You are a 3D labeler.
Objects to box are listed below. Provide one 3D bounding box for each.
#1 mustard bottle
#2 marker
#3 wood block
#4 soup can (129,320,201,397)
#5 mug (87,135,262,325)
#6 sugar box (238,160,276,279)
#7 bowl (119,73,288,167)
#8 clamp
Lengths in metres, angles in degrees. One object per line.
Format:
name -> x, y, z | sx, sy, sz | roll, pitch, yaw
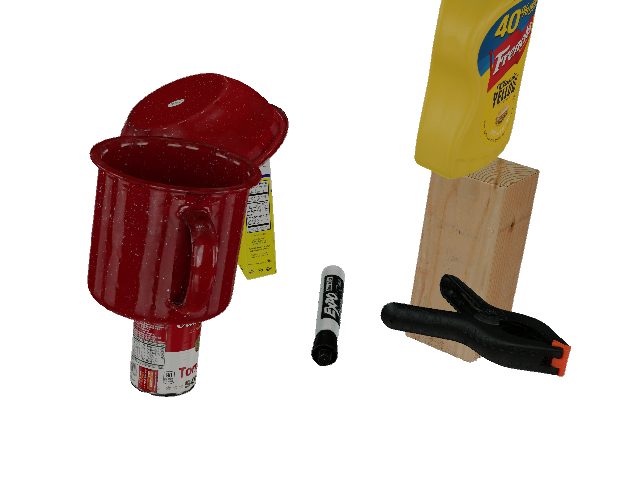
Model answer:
mustard bottle -> 0.114, -0.142, 0.742 | 0.058, 0.192, 0.096 | 30, 47, 26
marker -> 0.006, 0.056, 0.801 | 0.020, 0.020, 0.121 | 0, 28, 4
wood block -> 0.167, 0.016, 1.180 | 0.090, 0.206, 0.090 | 21, 26, 30
soup can -> -0.153, 0.095, 1.057 | 0.068, 0.102, 0.068 | 7, 20, -3
mug -> -0.079, -0.001, 0.578 | 0.093, 0.081, 0.117 | 0, 22, -27
sugar box -> -0.089, -0.051, 1.319 | 0.048, 0.176, 0.093 | -12, 25, -15
bowl -> -0.111, -0.096, 0.908 | 0.162, 0.055, 0.162 | -16, 32, 10
clamp -> 0.154, 0.077, 0.994 | 0.172, 0.039, 0.120 | 21, 32, 23
